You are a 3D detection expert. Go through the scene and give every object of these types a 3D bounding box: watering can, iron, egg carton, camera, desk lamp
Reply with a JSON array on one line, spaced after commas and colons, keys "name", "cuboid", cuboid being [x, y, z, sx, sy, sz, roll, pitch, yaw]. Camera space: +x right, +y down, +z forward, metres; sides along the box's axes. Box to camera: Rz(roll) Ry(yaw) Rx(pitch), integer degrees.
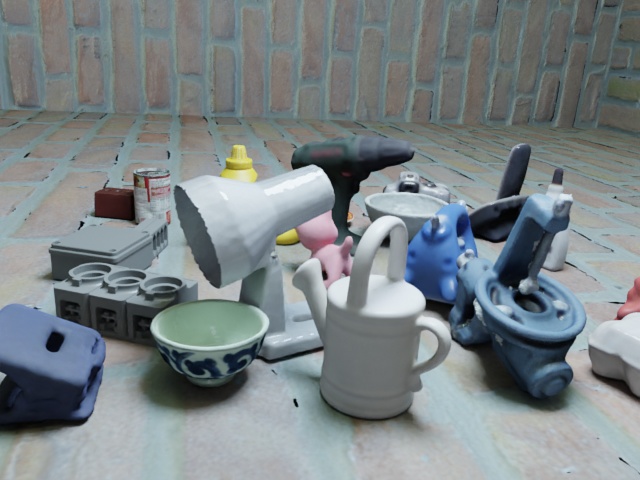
[{"name": "watering can", "cuboid": [0.047, 0.069, 0.578, 0.172, 0.194, 0.101, 8, 19, 12]}, {"name": "iron", "cuboid": [0.197, 0.004, 0.879, 0.118, 0.141, 0.259, 12, 20, 23]}, {"name": "egg carton", "cuboid": [0.383, 0.137, 0.636, 0.107, 0.069, 0.149, -8, 22, -30]}, {"name": "camera", "cuboid": [0.207, -0.101, 1.251, 0.143, 0.101, 0.137, 5, 19, 4]}, {"name": "desk lamp", "cuboid": [-0.062, 0.022, 0.666, 0.204, 0.214, 0.117, -8, 22, -30]}]

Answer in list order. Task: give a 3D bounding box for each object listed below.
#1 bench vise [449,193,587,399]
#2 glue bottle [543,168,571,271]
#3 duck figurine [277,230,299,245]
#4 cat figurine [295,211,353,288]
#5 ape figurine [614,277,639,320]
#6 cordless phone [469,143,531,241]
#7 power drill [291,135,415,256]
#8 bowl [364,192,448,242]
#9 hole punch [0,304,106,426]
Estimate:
[{"name": "bench vise", "cuboid": [0.211, 0.040, 0.653, 0.122, 0.220, 0.206, -9, 23, -33]}, {"name": "glue bottle", "cuboid": [0.399, -0.038, 0.991, 0.037, 0.173, 0.077, -8, 22, -30]}, {"name": "duck figurine", "cuboid": [-0.078, -0.043, 1.052, 0.104, 0.086, 0.078, 16, 22, 32]}, {"name": "cat figurine", "cuboid": [0.008, 0.003, 0.883, 0.067, 0.118, 0.127, -10, 23, -35]}, {"name": "ape figurine", "cuboid": [0.426, 0.088, 0.752, 0.078, 0.092, 0.076, -1, 19, -14]}, {"name": "cordless phone", "cuboid": [0.361, -0.100, 1.146, 0.148, 0.185, 0.093, -14, 25, -41]}, {"name": "power drill", "cuboid": [0.052, -0.085, 1.008, 0.228, 0.208, 0.076, 14, 21, 28]}, {"name": "bowl", "cuboid": [0.165, -0.038, 1.098, 0.167, 0.075, 0.167, 3, 19, -1]}, {"name": "hole punch", "cuboid": [-0.262, 0.113, 0.552, 0.101, 0.091, 0.108, -1, 19, -13]}]
